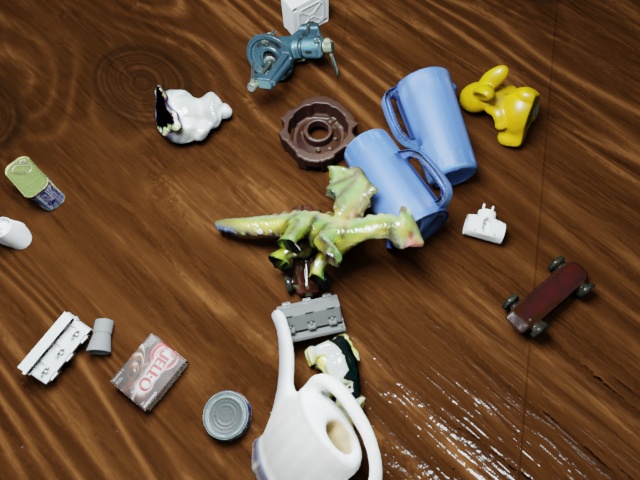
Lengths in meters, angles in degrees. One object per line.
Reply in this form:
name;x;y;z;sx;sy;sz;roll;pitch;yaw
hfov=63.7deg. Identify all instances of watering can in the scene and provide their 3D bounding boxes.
watering can;-0.035;0.308;0.876;0.222;0.103;0.353;-51;55;17

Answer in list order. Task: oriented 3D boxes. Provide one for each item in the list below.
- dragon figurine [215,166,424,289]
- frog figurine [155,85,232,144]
dragon figurine;0.003;-0.051;1.009;0.413;0.119;0.247;23;61;28
frog figurine;-0.290;-0.288;1.182;0.161;0.120;0.139;-16;54;-44
